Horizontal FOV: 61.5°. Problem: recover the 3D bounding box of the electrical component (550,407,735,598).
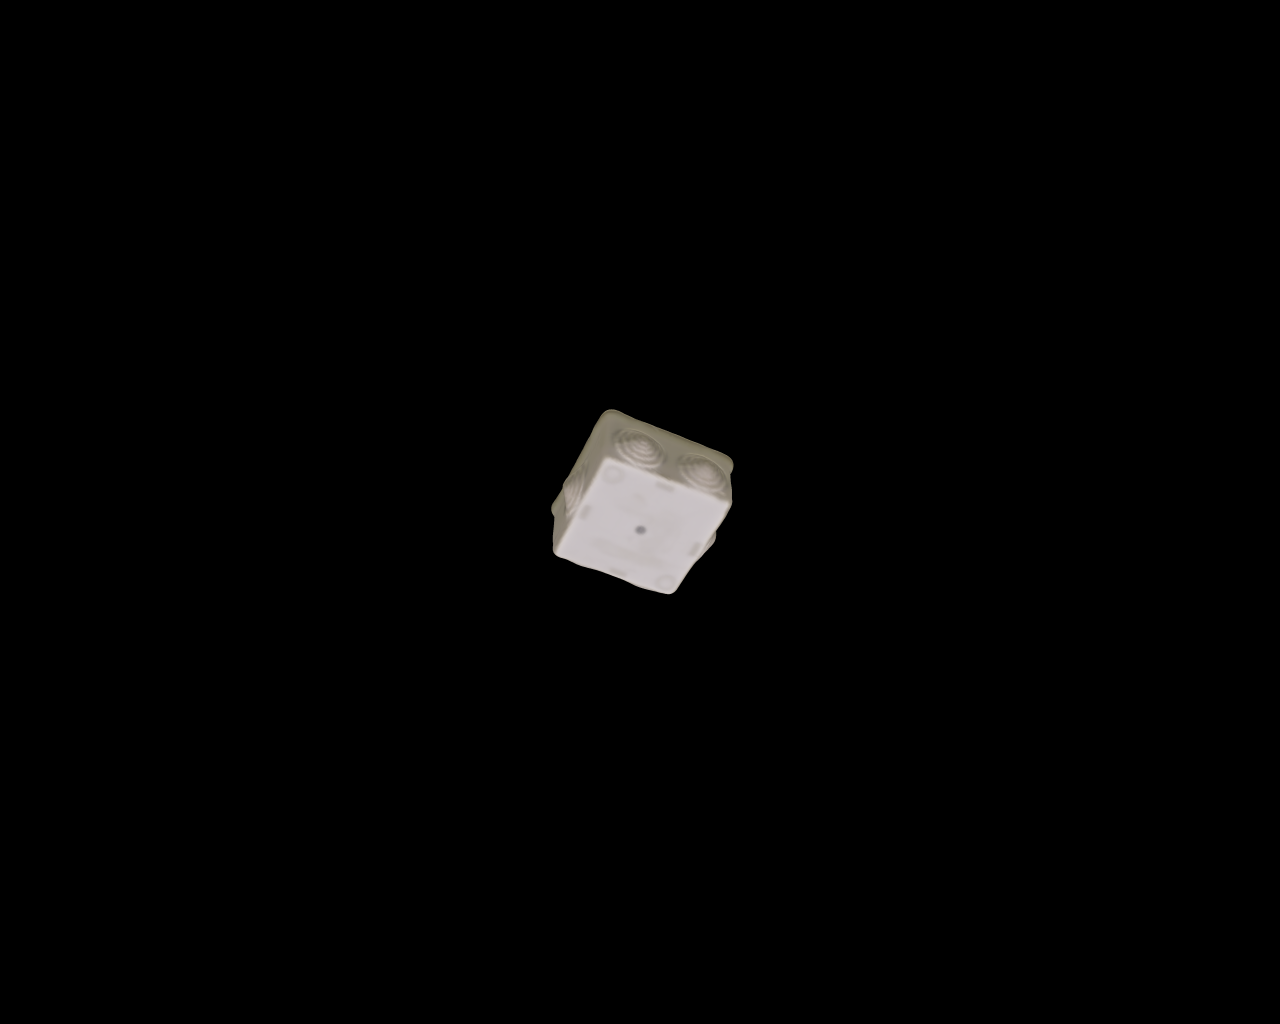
[{"bbox_3d":[0.001,-0.003,0.650,0.100,0.099,0.048,21,35,-15],"label":"electrical component"}]
